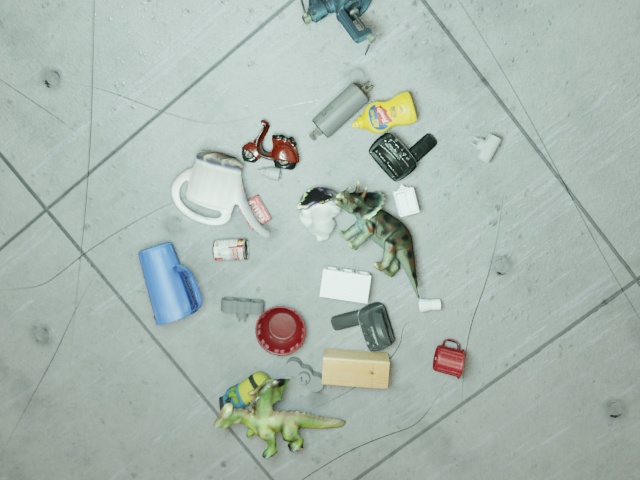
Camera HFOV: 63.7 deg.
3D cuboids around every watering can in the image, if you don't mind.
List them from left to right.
[{"bbox_3d":[-0.288,-0.146,1.577,0.348,0.104,0.223,17,97,10],"label":"watering can"}]

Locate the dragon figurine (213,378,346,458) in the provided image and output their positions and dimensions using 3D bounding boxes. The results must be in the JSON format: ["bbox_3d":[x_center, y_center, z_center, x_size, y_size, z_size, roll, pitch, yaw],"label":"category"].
[{"bbox_3d":[-0.125,0.538,1.615,0.411,0.124,0.238,-11,117,-12],"label":"dragon figurine"}]

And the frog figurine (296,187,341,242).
[{"bbox_3d":[0.005,-0.080,1.593,0.137,0.125,0.156,-26,132,-2],"label":"frog figurine"}]
